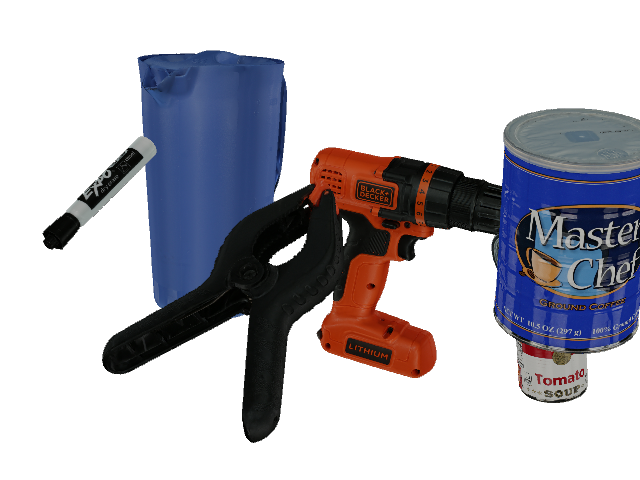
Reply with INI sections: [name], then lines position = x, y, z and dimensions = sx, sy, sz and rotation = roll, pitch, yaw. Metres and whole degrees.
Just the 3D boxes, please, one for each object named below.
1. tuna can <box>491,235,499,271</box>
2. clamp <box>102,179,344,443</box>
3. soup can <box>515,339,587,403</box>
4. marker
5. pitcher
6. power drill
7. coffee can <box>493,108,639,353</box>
[tuna can]
position = 0.235, 0.022, 1.224
dimensions = 0.033, 0.086, 0.086
rotation = -26, 10, -21
[clamp]
position = -0.033, 0.037, 0.621
dimensions = 0.120, 0.171, 0.039
rotation = 32, -22, 29
[soup can]
position = 0.223, 0.097, 1.032
dimensions = 0.068, 0.102, 0.068
rotation = -7, 22, 3
[marker]
position = -0.167, -0.036, 0.809
dimensions = 0.020, 0.020, 0.121
rotation = 0, 41, 43
[pitcher]
position = -0.096, -0.057, 1.008
dimensions = 0.149, 0.243, 0.145
rotation = -1, 15, -12
[power drill]
position = 0.073, 0.020, 0.919
dimensions = 0.185, 0.188, 0.057
rotation = 15, 23, 22
[coffee can]
position = 0.174, -0.008, 0.736
dimensions = 0.103, 0.140, 0.103
rotation = -1, 27, 0
